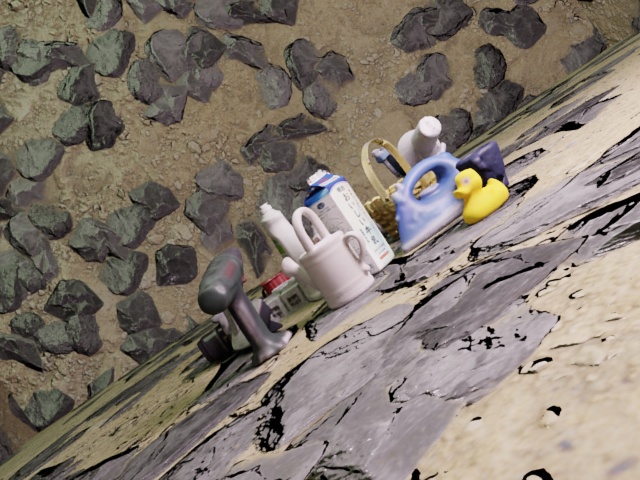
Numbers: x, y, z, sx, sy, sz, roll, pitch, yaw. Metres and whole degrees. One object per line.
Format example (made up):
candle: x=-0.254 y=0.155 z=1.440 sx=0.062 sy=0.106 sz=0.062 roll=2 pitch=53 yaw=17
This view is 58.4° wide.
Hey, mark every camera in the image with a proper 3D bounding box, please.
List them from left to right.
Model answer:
camera: x=-0.230 y=0.224 z=1.385 sx=0.137 sy=0.101 sz=0.143 roll=-35 pitch=3 yaw=-11

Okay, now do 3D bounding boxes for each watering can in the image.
watering can: x=0.003 y=0.029 z=1.079 sx=0.173 sy=0.194 sz=0.101 roll=-34 pitch=3 yaw=8

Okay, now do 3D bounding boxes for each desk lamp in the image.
desk lamp: x=0.300 y=-0.207 z=1.466 sx=0.118 sy=0.213 sz=0.203 roll=-35 pitch=3 yaw=-12

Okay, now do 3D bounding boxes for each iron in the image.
iron: x=0.225 y=-0.096 z=1.197 sx=0.259 sy=0.141 sz=0.118 roll=-36 pitch=3 yaw=-29

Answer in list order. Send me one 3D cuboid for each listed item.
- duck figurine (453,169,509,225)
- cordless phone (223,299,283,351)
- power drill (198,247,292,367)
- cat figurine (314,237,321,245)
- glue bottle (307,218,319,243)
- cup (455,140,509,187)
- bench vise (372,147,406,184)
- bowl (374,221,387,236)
duck figurine: x=0.277 y=-0.087 z=1.014 sx=0.105 sy=0.086 sz=0.077 roll=-36 pitch=3 yaw=-29
cordless phone: x=-0.179 y=0.147 z=1.252 sx=0.094 sy=0.185 sz=0.147 roll=-36 pitch=4 yaw=-35
power drill: x=-0.143 y=0.119 z=1.065 sx=0.075 sy=0.208 sz=0.230 roll=-33 pitch=3 yaw=10
cat figurine: x=0.024 y=0.041 z=1.408 sx=0.127 sy=0.118 sz=0.067 roll=-31 pitch=4 yaw=41
glue bottle: x=0.014 y=0.006 z=1.553 sx=0.037 sy=0.173 sz=0.078 roll=-31 pitch=4 yaw=42
cup: x=0.325 y=-0.132 z=1.118 sx=0.091 sy=0.095 sz=0.118 roll=-33 pitch=3 yaw=20
bench vise: x=0.238 y=-0.177 z=1.603 sx=0.121 sy=0.220 sz=0.208 roll=-32 pitch=4 yaw=36
bowl: x=0.170 y=-0.048 z=1.678 sx=0.167 sy=0.075 sz=0.167 roll=-34 pitch=3 yaw=2
